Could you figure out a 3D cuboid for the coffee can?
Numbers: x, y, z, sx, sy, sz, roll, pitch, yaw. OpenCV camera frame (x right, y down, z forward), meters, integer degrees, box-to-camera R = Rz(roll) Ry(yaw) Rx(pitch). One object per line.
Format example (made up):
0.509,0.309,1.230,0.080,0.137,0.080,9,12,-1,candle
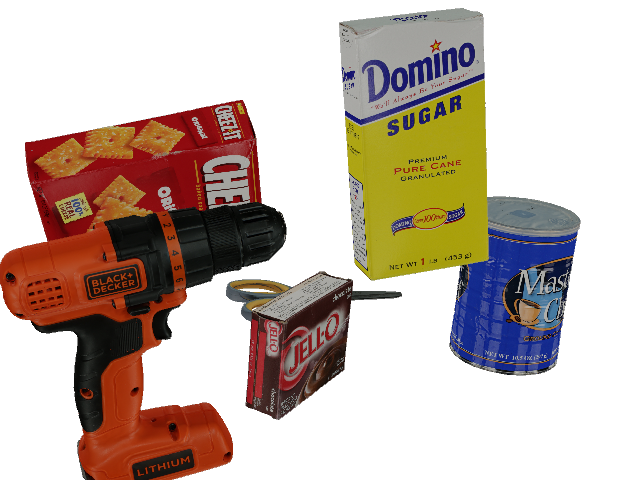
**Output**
0.179,0.040,0.992,0.103,0.140,0.103,4,18,-2,coffee can

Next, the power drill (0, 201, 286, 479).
-0.106,0.069,0.712,0.184,0.188,0.057,-12,27,-13,power drill

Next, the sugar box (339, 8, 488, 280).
0.067,-0.067,0.740,0.093,0.176,0.048,-10,22,-13,sugar box

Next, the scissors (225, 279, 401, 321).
-0.006,0.071,1.189,0.201,0.016,0.096,5,24,-2,scissors

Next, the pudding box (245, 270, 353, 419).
-0.017,0.085,0.899,0.039,0.090,0.113,17,25,25,pudding box

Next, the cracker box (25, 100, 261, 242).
-0.167,-0.038,1.056,0.213,0.072,0.164,-12,-43,-9,cracker box
